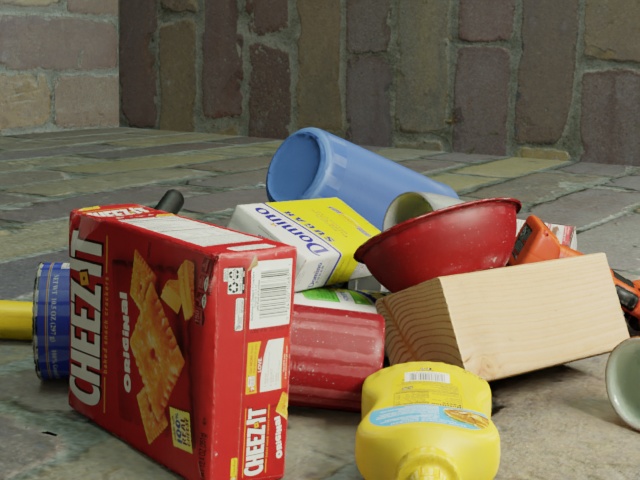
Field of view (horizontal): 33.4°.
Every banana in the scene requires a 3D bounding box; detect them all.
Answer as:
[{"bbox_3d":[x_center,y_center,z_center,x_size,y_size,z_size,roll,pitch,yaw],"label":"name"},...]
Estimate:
[{"bbox_3d":[-0.288,0.075,1.031,0.198,0.037,0.069,2,-18,8],"label":"banana"}]

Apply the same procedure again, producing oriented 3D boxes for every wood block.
[{"bbox_3d":[0.162,0.074,0.930,0.205,0.091,0.090,-7,-11,-36],"label":"wood block"}]

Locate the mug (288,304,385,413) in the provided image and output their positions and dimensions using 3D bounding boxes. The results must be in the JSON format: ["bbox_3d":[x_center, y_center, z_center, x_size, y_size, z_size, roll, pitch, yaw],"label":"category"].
[{"bbox_3d":[0.007,0.101,0.871,0.081,0.093,0.117,6,-26,0],"label":"mug"}]

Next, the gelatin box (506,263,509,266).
[{"bbox_3d":[0.188,0.055,1.147,0.030,0.073,0.089,5,11,15],"label":"gelatin box"}]

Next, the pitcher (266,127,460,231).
[{"bbox_3d":[0.046,-0.048,1.307,0.149,0.145,0.242,-34,-40,32],"label":"pitcher"}]

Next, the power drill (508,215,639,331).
[{"bbox_3d":[0.285,0.049,1.072,0.187,0.057,0.184,29,8,-3],"label":"power drill"}]

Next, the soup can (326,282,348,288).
[{"bbox_3d":[0.056,0.040,1.232,0.102,0.068,0.069,-5,12,-36],"label":"soup can"}]

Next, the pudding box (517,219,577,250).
[{"bbox_3d":[0.247,0.006,1.222,0.090,0.039,0.113,7,-8,15],"label":"pudding box"}]

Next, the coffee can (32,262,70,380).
[{"bbox_3d":[-0.173,0.070,0.933,0.140,0.103,0.103,0,10,-7],"label":"coffee can"}]

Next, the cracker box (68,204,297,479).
[{"bbox_3d":[-0.109,0.069,0.776,0.071,0.164,0.214,-4,12,-39],"label":"cracker box"}]

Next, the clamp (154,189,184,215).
[{"bbox_3d":[-0.226,0.032,1.207,0.165,0.036,0.210,-38,21,16],"label":"clamp"}]

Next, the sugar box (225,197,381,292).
[{"bbox_3d":[-0.007,0.001,1.044,0.093,0.048,0.175,38,21,24],"label":"sugar box"}]

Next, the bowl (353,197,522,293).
[{"bbox_3d":[0.115,0.016,0.975,0.162,0.055,0.162,-16,-14,-4],"label":"bowl"}]

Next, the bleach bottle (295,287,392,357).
[{"bbox_3d":[0.074,0.080,1.032,0.250,0.068,0.103,2,10,-12],"label":"bleach bottle"}]

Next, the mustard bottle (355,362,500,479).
[{"bbox_3d":[0.073,0.136,0.725,0.096,0.058,0.191,3,10,5],"label":"mustard bottle"}]
